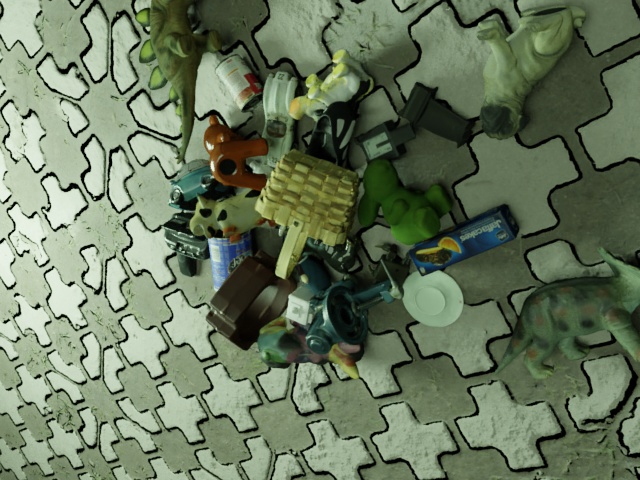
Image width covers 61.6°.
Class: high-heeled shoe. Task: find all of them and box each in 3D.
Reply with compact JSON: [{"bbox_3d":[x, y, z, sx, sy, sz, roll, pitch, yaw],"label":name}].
[{"bbox_3d":[-0.003,-0.167,1.059,0.086,0.145,0.248,42,121,11],"label":"high-heeled shoe"}]

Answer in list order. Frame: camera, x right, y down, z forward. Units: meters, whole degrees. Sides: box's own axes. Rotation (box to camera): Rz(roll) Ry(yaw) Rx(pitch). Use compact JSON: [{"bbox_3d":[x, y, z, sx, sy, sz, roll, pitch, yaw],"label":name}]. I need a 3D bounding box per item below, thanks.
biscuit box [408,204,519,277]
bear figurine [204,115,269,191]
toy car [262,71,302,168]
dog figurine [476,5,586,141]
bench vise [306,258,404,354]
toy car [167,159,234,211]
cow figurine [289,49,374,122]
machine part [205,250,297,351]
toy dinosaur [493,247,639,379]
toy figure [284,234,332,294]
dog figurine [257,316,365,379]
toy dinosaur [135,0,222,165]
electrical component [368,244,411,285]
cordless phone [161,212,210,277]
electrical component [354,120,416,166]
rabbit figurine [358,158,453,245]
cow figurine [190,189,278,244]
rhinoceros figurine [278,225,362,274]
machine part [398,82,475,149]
[{"bbox_3d":[0.271,0.002,1.021,0.203,0.059,0.062,-28,94,33],"label":"biscuit box"},{"bbox_3d":[-0.186,-0.193,1.168,0.132,0.196,0.120,-1,119,-11],"label":"bear figurine"},{"bbox_3d":[-0.084,-0.249,1.127,0.074,0.056,0.201,16,116,23],"label":"toy car"},{"bbox_3d":[0.341,-0.266,0.873,0.173,0.121,0.190,-1,122,33],"label":"dog figurine"},{"bbox_3d":[0.074,0.127,1.072,0.241,0.223,0.128,-29,96,36],"label":"bench vise"},{"bbox_3d":[-0.284,-0.136,1.257,0.162,0.109,0.103,-27,72,25],"label":"toy car"},{"bbox_3d":[0.020,-0.281,1.048,0.098,0.068,0.167,28,135,-35],"label":"cow figurine"},{"bbox_3d":[-0.151,0.135,1.204,0.087,0.200,0.201,32,76,21],"label":"machine part"},{"bbox_3d":[0.445,0.127,0.945,0.405,0.131,0.192,-26,82,38],"label":"toy dinosaur"},{"bbox_3d":[-0.035,0.053,1.207,0.058,0.064,0.154,-39,82,14],"label":"toy figure"},{"bbox_3d":[-0.009,0.245,1.205,0.219,0.191,0.108,14,109,41],"label":"dog figurine"},{"bbox_3d":[-0.303,-0.406,1.146,0.199,0.105,0.471,-6,89,46],"label":"toy dinosaur"},{"bbox_3d":[0.144,0.054,1.124,0.078,0.045,0.102,11,120,-5],"label":"electrical component"},{"bbox_3d":[-0.320,0.030,1.362,0.147,0.089,0.184,16,126,23],"label":"cordless phone"},{"bbox_3d":[0.132,-0.192,1.033,0.119,0.048,0.074,-25,95,33],"label":"electrical component"},{"bbox_3d":[0.144,-0.083,1.030,0.170,0.121,0.159,48,147,-12],"label":"rabbit figurine"},{"bbox_3d":[-0.198,-0.061,1.189,0.195,0.085,0.127,-22,64,4],"label":"cow figurine"},{"bbox_3d":[-0.002,-0.003,1.152,0.190,0.073,0.112,34,110,10],"label":"rhinoceros figurine"},{"bbox_3d":[0.216,-0.225,0.982,0.139,0.039,0.084,38,117,14],"label":"machine part"}]
